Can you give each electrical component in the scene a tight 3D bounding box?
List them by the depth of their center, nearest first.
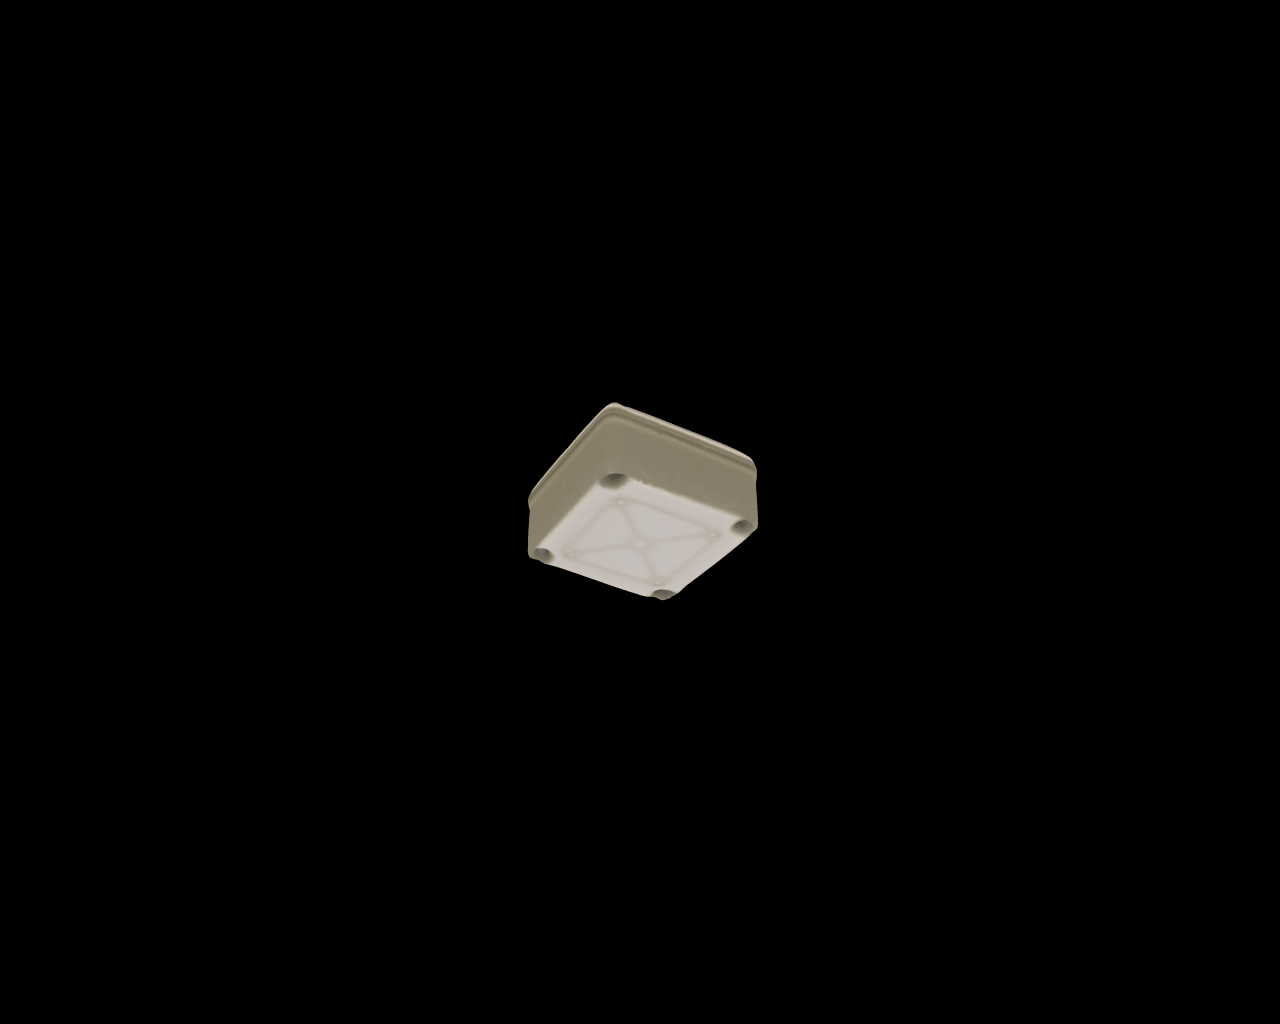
[{"bbox_3d":[0.001,-0.003,0.650,0.109,0.056,0.108,20,-40,-25],"label":"electrical component"}]
